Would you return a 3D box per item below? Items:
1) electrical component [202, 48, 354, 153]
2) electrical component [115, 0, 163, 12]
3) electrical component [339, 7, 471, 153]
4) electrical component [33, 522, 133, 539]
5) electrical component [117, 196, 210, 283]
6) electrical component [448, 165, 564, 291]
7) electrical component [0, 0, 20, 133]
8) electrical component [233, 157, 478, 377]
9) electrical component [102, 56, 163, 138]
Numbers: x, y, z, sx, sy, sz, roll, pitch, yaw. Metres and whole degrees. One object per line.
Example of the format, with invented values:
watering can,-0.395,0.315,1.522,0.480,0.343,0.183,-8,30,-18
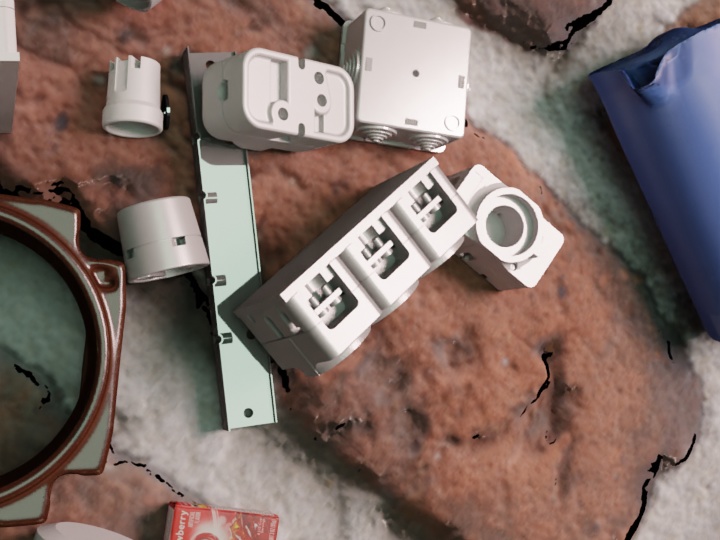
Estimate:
electrical component,-0.059,-0.114,0.739,0.095,0.059,0.053,4,83,-41
electrical component,-0.159,-0.217,0.703,0.064,0.099,0.099,-37,98,-24
electrical component,0.032,-0.138,0.787,0.100,0.048,0.099,7,84,-19
electrical component,-0.171,0.193,0.675,0.080,0.080,0.051,20,85,-17
electrical component,-0.133,-0.020,0.719,0.055,0.055,0.047,-13,86,-20
electrical component,0.099,-0.030,0.798,0.089,0.056,0.050,39,75,-12
electrical component,-0.254,-0.125,0.615,0.105,0.186,0.060,-3,87,-19
electrical component,0.000,0.000,0.733,0.150,0.089,0.061,-43,101,-26
electrical component,-0.153,-0.117,0.727,0.040,0.040,0.046,4,79,-19
